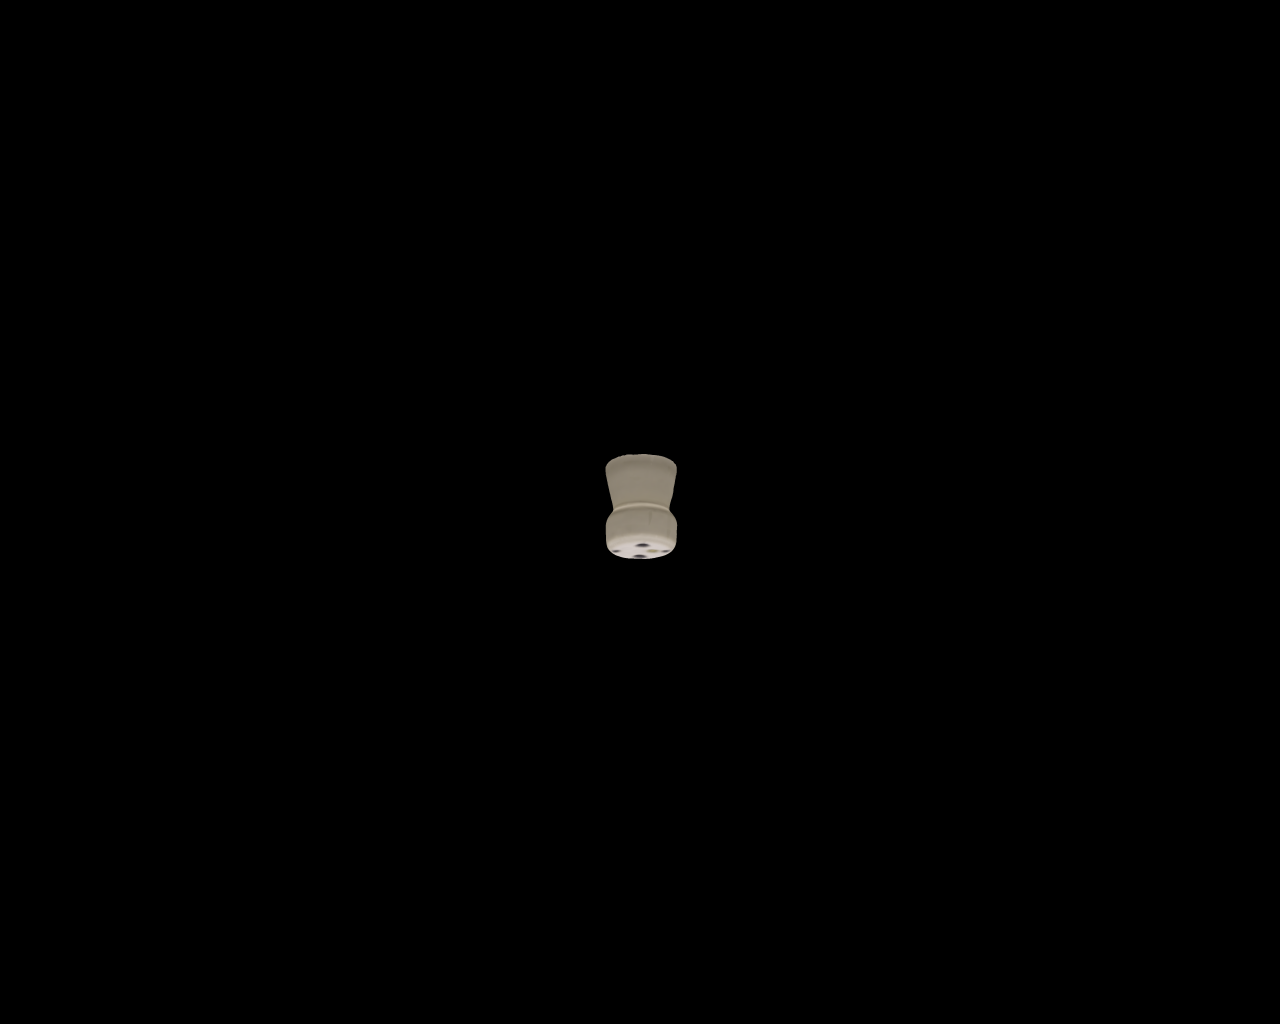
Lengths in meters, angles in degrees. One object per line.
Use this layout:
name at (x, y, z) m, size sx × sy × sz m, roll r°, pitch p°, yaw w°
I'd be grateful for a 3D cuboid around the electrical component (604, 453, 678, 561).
electrical component at (0.001, -0.003, 0.650) m, size 0.045 × 0.055 × 0.044 m, roll 0°, pitch -19°, yaw 0°
